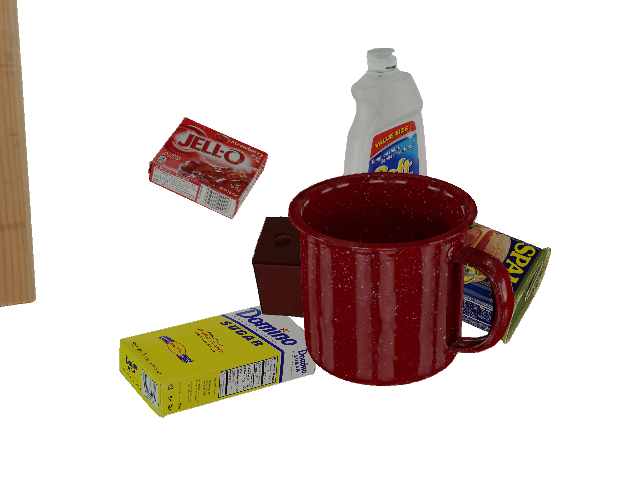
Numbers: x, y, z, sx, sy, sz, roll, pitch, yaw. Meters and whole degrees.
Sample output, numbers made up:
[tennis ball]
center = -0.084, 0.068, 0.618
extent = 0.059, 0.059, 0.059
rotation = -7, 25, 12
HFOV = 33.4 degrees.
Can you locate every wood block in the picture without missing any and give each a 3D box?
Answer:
[wood block]
center = -0.222, -0.068, 0.615
extent = 0.090, 0.206, 0.090
rotation = -8, 27, -23

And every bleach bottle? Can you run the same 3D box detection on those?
[bleach bottle]
center = 0.065, -0.082, 1.161
extent = 0.102, 0.251, 0.068
rotation = -10, 23, -12

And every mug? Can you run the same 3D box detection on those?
[mug]
center = 0.042, 0.022, 0.535
extent = 0.117, 0.081, 0.093
rotation = 13, 29, 29

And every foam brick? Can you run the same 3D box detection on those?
[foam brick]
center = -0.003, 0.020, 0.759
extent = 0.078, 0.051, 0.053
rotation = 2, 39, 11

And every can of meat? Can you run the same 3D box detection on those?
[can of meat]
center = 0.151, 0.034, 0.973
extent = 0.084, 0.057, 0.102
rotation = 23, 45, 19

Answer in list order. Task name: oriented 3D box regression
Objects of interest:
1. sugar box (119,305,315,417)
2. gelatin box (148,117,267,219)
[sugar box]
center = -0.101, 0.115, 1.062
extent = 0.175, 0.048, 0.093
rotation = -15, 33, -31
[gelatin box]
center = -0.104, -0.069, 0.987
extent = 0.089, 0.030, 0.073
rotation = 25, 46, 4
